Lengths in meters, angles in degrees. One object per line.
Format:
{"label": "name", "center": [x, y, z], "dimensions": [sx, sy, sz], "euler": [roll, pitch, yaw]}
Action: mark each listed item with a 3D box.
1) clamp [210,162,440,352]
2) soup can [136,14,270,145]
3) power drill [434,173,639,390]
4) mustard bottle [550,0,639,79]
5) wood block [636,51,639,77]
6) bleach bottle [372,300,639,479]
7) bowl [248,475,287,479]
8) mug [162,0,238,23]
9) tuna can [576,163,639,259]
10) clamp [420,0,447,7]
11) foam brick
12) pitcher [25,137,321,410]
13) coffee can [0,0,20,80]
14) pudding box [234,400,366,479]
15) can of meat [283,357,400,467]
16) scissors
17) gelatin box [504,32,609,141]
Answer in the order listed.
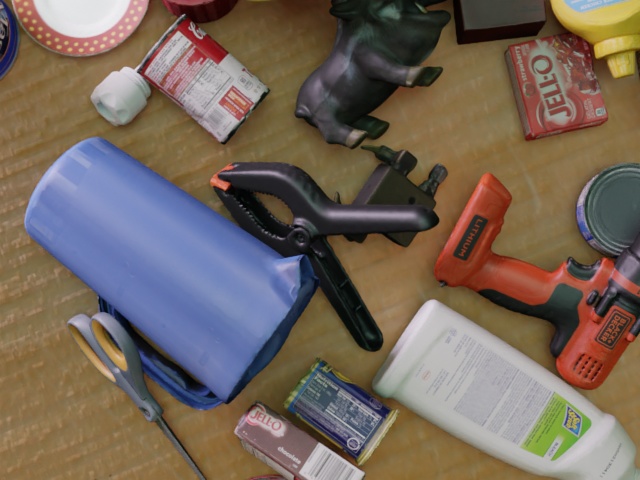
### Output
{"label": "clamp", "center": [-0.006, 0.001, 0.944], "dimensions": [0.210, 0.036, 0.165], "euler": [26, 128, 18]}
{"label": "soup can", "center": [-0.104, -0.142, 0.954], "dimensions": [0.102, 0.068, 0.068], "euler": [40, 86, -8]}
{"label": "power drill", "center": [0.209, 0.017, 0.931], "dimensions": [0.187, 0.057, 0.184], "euler": [30, 106, 6]}
{"label": "mustard bottle", "center": [0.248, -0.237, 0.940], "dimensions": [0.096, 0.058, 0.191], "euler": [-12, 90, 14]}
{"label": "wood block", "center": [0.400, -0.159, 0.951], "dimensions": [0.206, 0.090, 0.091], "euler": [-7, 84, 0]}
{"label": "bleach bottle", "center": [0.176, 0.160, 0.940], "dimensions": [0.251, 0.068, 0.102], "euler": [34, 87, 1]}
{"label": "bowl", "center": [-0.042, 0.290, 0.932], "dimensions": [0.162, 0.055, 0.162], "euler": [0, 85, 0]}
{"label": "mug", "center": [-0.119, -0.255, 0.964], "dimensions": [0.093, 0.081, 0.117], "euler": [-35, 86, -3]}
{"label": "tuna can", "center": [0.278, -0.025, 0.968], "dimensions": [0.086, 0.034, 0.086], "euler": [0, 85, 0]}
{"label": "clamp", "center": [0.071, -0.242, 0.957], "dimensions": [0.120, 0.039, 0.172], "euler": [47, 115, 3]}
{"label": "foam brick", "center": [0.162, -0.213, 0.975], "dimensions": [0.078, 0.051, 0.053], "euler": [-6, 86, 0]}
{"label": "pitcher", "center": [-0.136, 0.029, 0.926], "dimensions": [0.243, 0.145, 0.149], "euler": [36, 74, 7]}
{"label": "coffee can", "center": [-0.331, -0.193, 0.930], "dimensions": [0.103, 0.140, 0.103], "euler": [0, 85, 0]}
{"label": "pudding box", "center": [-0.017, 0.188, 0.913], "dimensions": [0.113, 0.090, 0.039], "euler": [34, 75, 12]}
{"label": "can of meat", "center": [0.017, 0.147, 0.921], "dimensions": [0.084, 0.102, 0.057], "euler": [35, 83, 5]}
{"label": "scissors", "center": [-0.149, 0.137, 0.934], "dimensions": [0.202, 0.096, 0.016], "euler": [46, 58, 6]}
{"label": "gelatin box", "center": [0.216, -0.142, 0.980], "dimensions": [0.073, 0.030, 0.089], "euler": [-13, 85, -1]}
